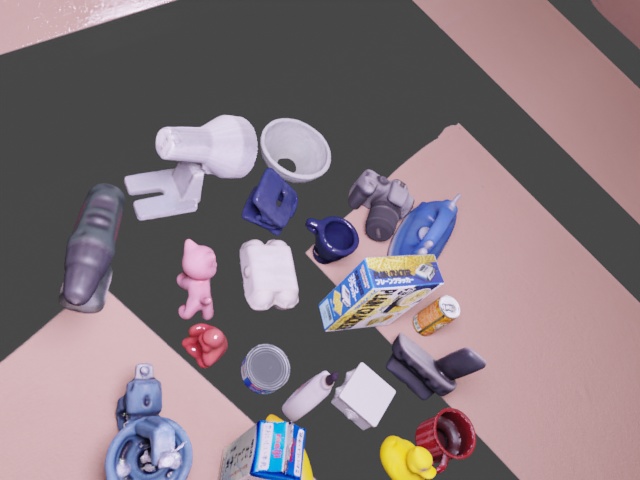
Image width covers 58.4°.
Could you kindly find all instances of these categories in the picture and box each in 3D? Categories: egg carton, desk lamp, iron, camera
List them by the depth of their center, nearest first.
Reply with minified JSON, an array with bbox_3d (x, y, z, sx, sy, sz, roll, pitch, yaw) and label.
[{"bbox_3d":[-0.242,-0.141,1.079,0.204,0.213,0.118,-15,69,-33],"label":"desk lamp"},{"bbox_3d":[-0.101,0.068,1.116,0.107,0.069,0.150,0,61,-27],"label":"egg carton"},{"bbox_3d":[0.240,-0.001,1.288,0.118,0.141,0.259,37,51,-2],"label":"iron"},{"bbox_3d":[0.139,-0.077,1.309,0.143,0.100,0.137,28,52,-9],"label":"camera"}]

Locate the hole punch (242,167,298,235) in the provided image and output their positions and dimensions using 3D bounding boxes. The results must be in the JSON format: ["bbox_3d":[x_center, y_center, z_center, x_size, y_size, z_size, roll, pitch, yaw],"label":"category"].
[{"bbox_3d":[-0.096,-0.082,1.197,0.101,0.091,0.109,26,53,-11],"label":"hole punch"}]

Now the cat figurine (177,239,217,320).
[{"bbox_3d":[-0.214,0.067,1.027,0.067,0.117,0.127,-1,62,-27],"label":"cat figurine"}]

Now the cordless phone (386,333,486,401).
[{"bbox_3d":[0.228,0.226,1.115,0.147,0.184,0.094,37,51,-2],"label":"cordless phone"}]

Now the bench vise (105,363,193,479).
[{"bbox_3d":[-0.252,0.275,0.815,0.122,0.219,0.207,-17,70,-34],"label":"bench vise"}]

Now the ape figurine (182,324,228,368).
[{"bbox_3d":[-0.192,0.177,0.988,0.076,0.092,0.078,7,58,-23],"label":"ape figurine"}]

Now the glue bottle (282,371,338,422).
[{"bbox_3d":[-0.007,0.257,0.982,0.037,0.173,0.078,43,51,3],"label":"glue bottle"}]

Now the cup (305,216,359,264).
[{"bbox_3d":[0.011,0.004,1.196,0.118,0.094,0.092,27,52,-10],"label":"cup"}]

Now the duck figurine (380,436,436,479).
[{"bbox_3d":[0.165,0.398,1.041,0.104,0.086,0.078,46,52,5],"label":"duck figurine"}]

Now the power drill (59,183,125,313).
[{"bbox_3d":[-0.365,0.034,0.912,0.076,0.208,0.229,13,56,-19],"label":"power drill"}]

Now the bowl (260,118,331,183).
[{"bbox_3d":[-0.064,-0.188,1.288,0.168,0.074,0.167,13,56,-20],"label":"bowl"}]
